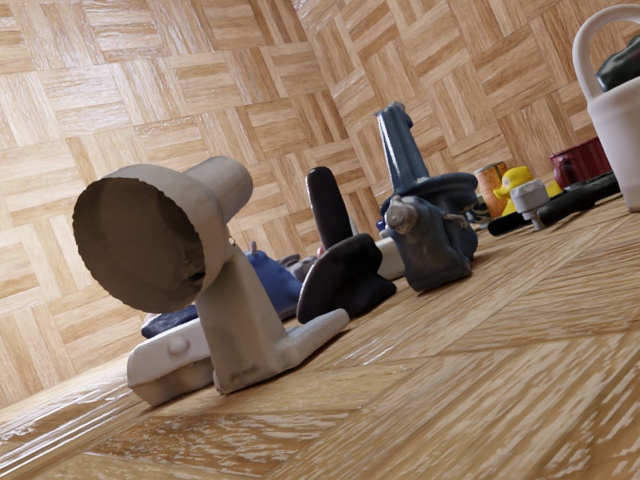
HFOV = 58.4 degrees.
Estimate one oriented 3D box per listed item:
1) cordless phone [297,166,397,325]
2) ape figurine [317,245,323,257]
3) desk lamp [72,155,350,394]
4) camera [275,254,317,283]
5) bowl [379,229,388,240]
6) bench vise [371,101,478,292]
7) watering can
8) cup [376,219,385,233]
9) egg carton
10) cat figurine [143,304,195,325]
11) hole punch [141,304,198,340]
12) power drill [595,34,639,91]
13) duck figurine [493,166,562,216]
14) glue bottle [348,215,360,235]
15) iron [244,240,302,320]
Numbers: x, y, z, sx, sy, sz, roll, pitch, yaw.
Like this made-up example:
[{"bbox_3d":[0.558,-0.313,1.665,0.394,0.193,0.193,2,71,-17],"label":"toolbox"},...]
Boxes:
[{"bbox_3d":[0.006,0.002,0.697,0.094,0.185,0.148,-23,-1,25],"label":"cordless phone"},{"bbox_3d":[0.026,0.047,0.846,0.077,0.092,0.076,-23,-1,15],"label":"ape figurine"},{"bbox_3d":[-0.092,0.026,0.520,0.117,0.213,0.204,-23,-1,27],"label":"desk lamp"},{"bbox_3d":[-0.028,0.070,1.102,0.142,0.101,0.137,-24,-1,44],"label":"camera"},{"bbox_3d":[0.196,-0.012,1.035,0.167,0.075,0.167,-23,-1,0],"label":"bowl"},{"bbox_3d":[0.119,-0.065,0.651,0.121,0.220,0.208,-23,-1,8],"label":"bench vise"},{"bbox_3d":[0.314,-0.135,0.545,0.101,0.194,0.173,-23,-1,-11],"label":"watering can"},{"bbox_3d":[0.179,-0.013,1.204,0.092,0.095,0.117,-23,-1,-12],"label":"cup"},{"bbox_3d":[-0.135,0.124,0.632,0.150,0.069,0.107,-23,-1,5],"label":"egg carton"},{"bbox_3d":[-0.254,0.155,1.005,0.067,0.118,0.128,-23,-1,42],"label":"cat figurine"},{"bbox_3d":[-0.161,0.126,0.756,0.101,0.091,0.109,-23,-1,38],"label":"hole punch"},{"bbox_3d":[0.530,-0.230,0.827,0.229,0.208,0.076,-23,-1,10],"label":"power drill"},{"bbox_3d":[0.322,-0.074,0.893,0.104,0.086,0.078,-23,-1,23],"label":"duck figurine"},{"bbox_3d":[0.054,-0.005,1.037,0.037,0.173,0.078,-23,-1,11],"label":"glue bottle"},{"bbox_3d":[-0.122,0.086,1.004,0.119,0.141,0.257,-23,-1,-26],"label":"iron"}]
